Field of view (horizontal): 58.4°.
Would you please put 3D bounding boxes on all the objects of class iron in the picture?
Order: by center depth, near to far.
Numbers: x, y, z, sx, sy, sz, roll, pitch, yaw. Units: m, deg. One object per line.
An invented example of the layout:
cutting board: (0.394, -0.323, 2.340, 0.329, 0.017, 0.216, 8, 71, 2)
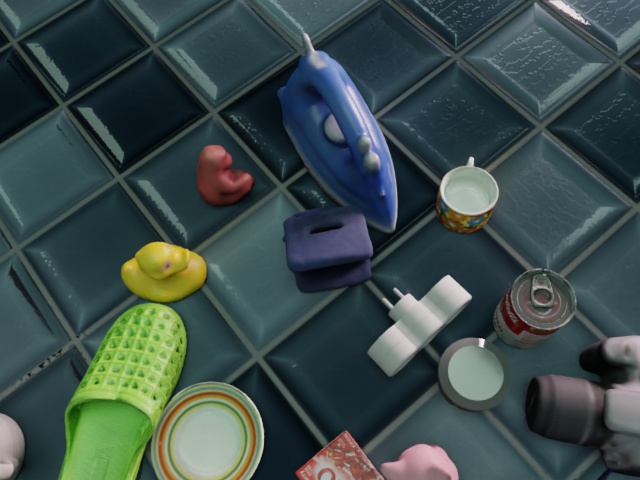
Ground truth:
iron: (0.034, -0.140, 0.739, 0.119, 0.141, 0.258, -26, 68, -7)

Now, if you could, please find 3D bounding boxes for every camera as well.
camera: (0.299, 0.169, 0.614, 0.136, 0.101, 0.143, 8, 68, 8)

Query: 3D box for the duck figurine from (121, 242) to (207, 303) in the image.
duck figurine: (-0.202, 0.032, 0.714, 0.104, 0.086, 0.077, -4, 67, 2)

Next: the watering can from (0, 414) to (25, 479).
watering can: (-0.412, 0.222, 0.591, 0.173, 0.194, 0.101, -10, 67, 0)

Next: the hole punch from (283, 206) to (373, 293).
hole punch: (0.007, 0.003, 0.709, 0.108, 0.091, 0.101, -11, 67, 0)

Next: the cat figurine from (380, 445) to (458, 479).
cat figurine: (0.125, 0.256, 0.581, 0.127, 0.118, 0.067, 36, 74, 17)

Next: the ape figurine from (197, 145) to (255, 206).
ape figurine: (-0.133, -0.092, 0.757, 0.076, 0.092, 0.077, -34, 69, -10)
